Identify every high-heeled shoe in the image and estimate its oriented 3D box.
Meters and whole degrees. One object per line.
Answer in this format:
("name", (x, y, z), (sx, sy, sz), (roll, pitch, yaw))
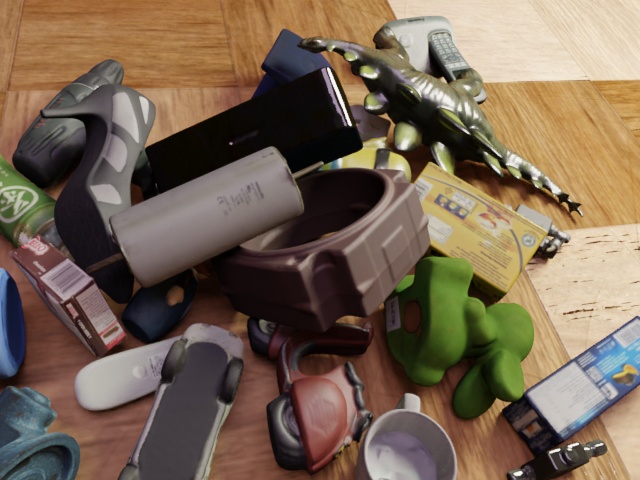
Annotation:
("high-heeled shoe", (-0.216, -0.059, 0.603), (0.145, 0.086, 0.248), (-17, 87, -53))

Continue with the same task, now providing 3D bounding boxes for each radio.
("radio", (-0.067, -0.107, 0.622), (0.230, 0.131, 0.073), (-19, 86, 13))

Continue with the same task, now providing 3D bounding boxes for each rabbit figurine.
("rabbit figurine", (0.171, 0.103, 0.586), (0.170, 0.121, 0.159), (10, 55, -22))

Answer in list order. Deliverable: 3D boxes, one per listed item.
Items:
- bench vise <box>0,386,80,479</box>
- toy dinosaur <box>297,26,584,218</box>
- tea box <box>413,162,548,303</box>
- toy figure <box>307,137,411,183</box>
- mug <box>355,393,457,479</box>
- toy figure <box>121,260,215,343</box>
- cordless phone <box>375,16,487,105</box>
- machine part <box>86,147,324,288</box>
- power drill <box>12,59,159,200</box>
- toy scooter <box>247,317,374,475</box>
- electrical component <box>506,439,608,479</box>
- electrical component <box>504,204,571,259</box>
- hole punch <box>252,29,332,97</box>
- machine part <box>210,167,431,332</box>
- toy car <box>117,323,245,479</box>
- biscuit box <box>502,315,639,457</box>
("bench vise", (-0.250, 0.238, 0.403), (0.241, 0.128, 0.224), (23, 52, 16))
("toy dinosaur", (0.181, -0.172, 0.775), (0.471, 0.105, 0.199), (23, 41, -11))
("tea box", (0.181, -0.010, 0.679), (0.170, 0.068, 0.098), (36, 82, 15))
("toy figure", (0.031, -0.085, 0.719), (0.180, 0.082, 0.089), (3, 49, -10))
("mug", (0.068, 0.203, 0.494), (0.081, 0.107, 0.109), (11, 48, -4))
("toy figure", (-0.156, 0.042, 0.603), (0.064, 0.057, 0.154), (16, 52, 28))
("cordless phone", (0.182, -0.280, 0.893), (0.147, 0.088, 0.184), (-15, 62, -20))
("machine part", (-0.106, -0.023, 0.515), (0.243, 0.079, 0.079), (-25, 61, -10))
("power drill", (-0.266, -0.145, 0.711), (0.207, 0.086, 0.232), (27, 55, 5))
("toy scooter", (0.004, 0.138, 0.552), (0.135, 0.075, 0.184), (-8, 51, -13))
("electrical component", (0.235, 0.222, 0.535), (0.094, 0.063, 0.021), (-9, 56, -15))
("electrical component", (0.288, -0.014, 0.733), (0.102, 0.045, 0.078), (35, 57, 16))
("hole punch", (-0.035, -0.249, 0.827), (0.116, 0.092, 0.142), (18, 49, -1))
("machine part", (-0.001, -0.002, 0.583), (0.202, 0.087, 0.201), (4, 36, 42))
("toy car", (-0.127, 0.177, 0.495), (0.073, 0.056, 0.201), (19, 68, -4))
("biscuit box", (0.301, 0.158, 0.597), (0.203, 0.062, 0.059), (-22, 60, -25))
